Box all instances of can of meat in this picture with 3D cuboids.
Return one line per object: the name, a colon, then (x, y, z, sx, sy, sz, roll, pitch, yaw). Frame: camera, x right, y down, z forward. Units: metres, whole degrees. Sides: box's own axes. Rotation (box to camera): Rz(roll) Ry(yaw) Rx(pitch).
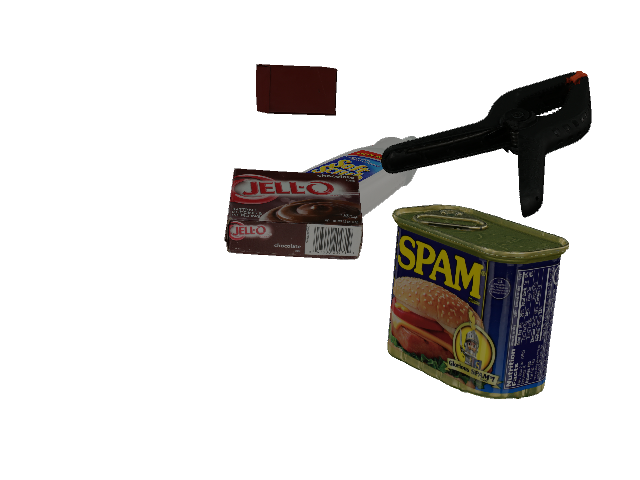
can of meat: (0.083, 0.032, 0.591, 0.057, 0.084, 0.102, -7, 18, -35)

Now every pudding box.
pudding box: (-0.022, -0.024, 0.907, 0.113, 0.039, 0.090, 5, 32, -4)

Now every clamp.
clamp: (0.181, -0.091, 0.943, 0.209, 0.036, 0.165, -31, 38, -26)

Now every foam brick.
foam brick: (-0.026, -0.163, 1.154, 0.078, 0.051, 0.053, -1, 11, -18)

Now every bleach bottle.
bleach bottle: (0.036, -0.074, 1.348, 0.103, 0.068, 0.250, 25, 43, 34)
